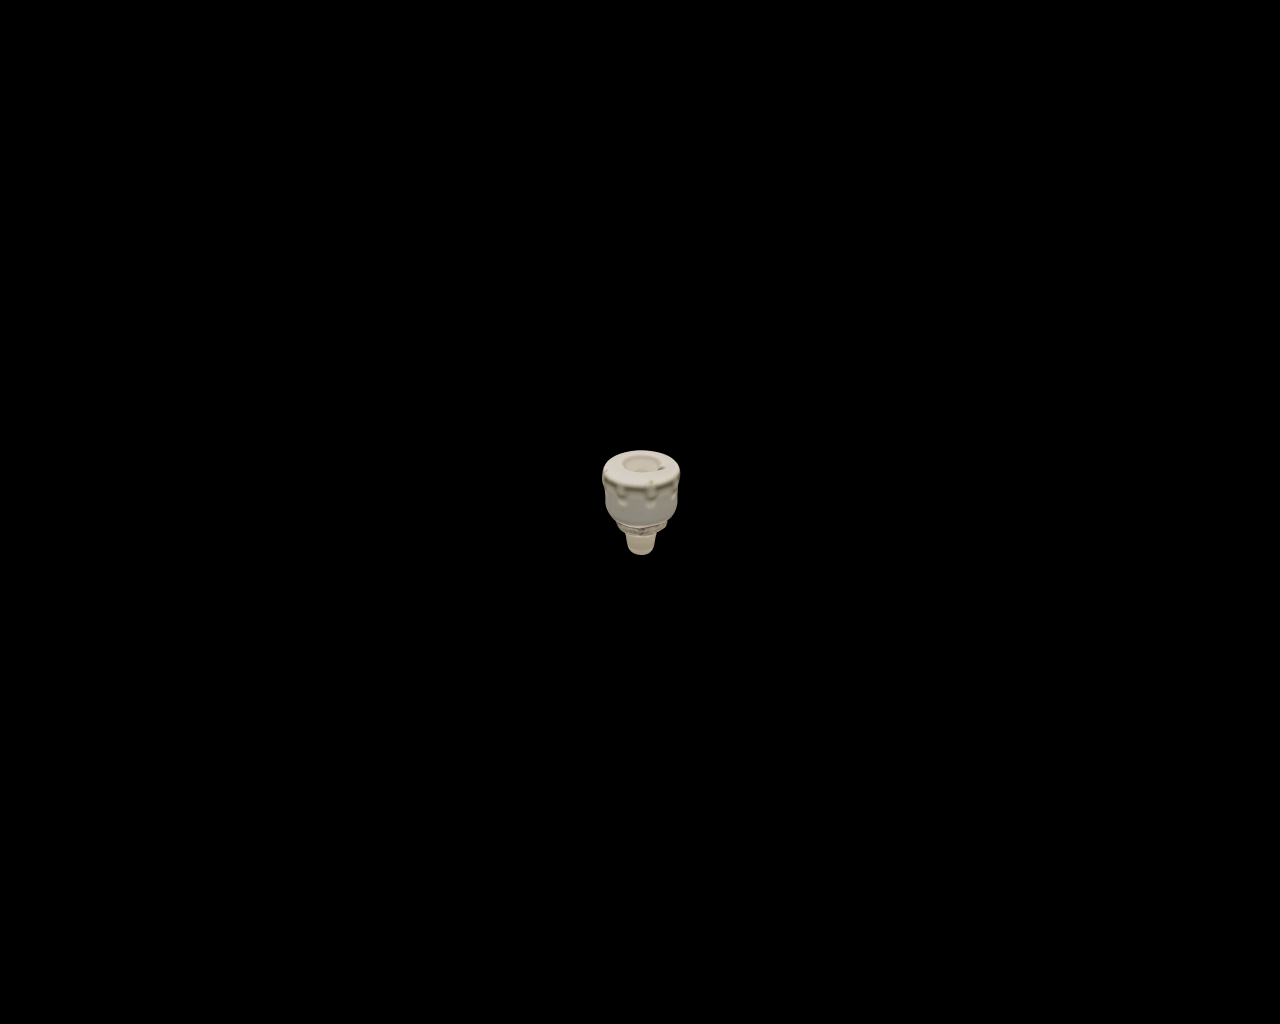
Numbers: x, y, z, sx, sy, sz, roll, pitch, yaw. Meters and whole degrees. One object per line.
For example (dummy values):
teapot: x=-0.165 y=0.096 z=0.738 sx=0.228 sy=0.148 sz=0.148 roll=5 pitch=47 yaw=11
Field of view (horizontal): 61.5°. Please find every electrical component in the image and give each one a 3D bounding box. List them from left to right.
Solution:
electrical component: x=0.001 y=-0.003 z=0.650 sx=0.048 sy=0.062 sz=0.048 roll=0 pitch=28 yaw=0
